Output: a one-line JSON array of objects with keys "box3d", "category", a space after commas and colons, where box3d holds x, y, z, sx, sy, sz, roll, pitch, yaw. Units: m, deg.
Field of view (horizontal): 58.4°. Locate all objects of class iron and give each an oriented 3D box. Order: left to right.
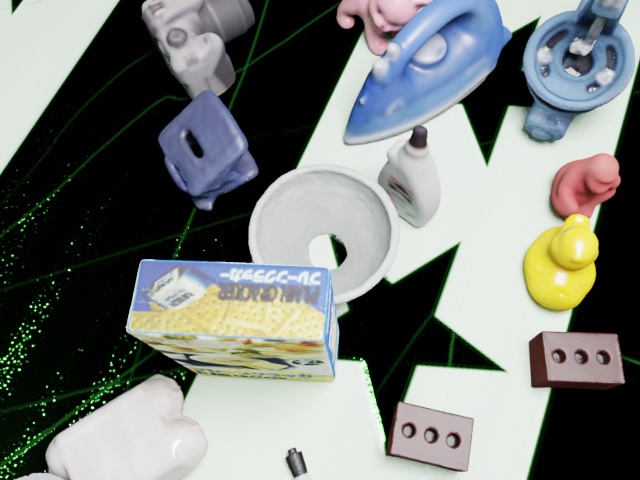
[{"box3d": [0.125, -0.230, 0.702, 0.258, 0.141, 0.118, -42, 72, -12], "category": "iron"}]

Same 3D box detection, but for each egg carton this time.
[{"box3d": [-0.195, 0.215, 0.582, 0.150, 0.069, 0.107, -32, 70, -9], "category": "egg carton"}]

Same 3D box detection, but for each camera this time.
[{"box3d": [-0.152, -0.282, 0.761, 0.137, 0.101, 0.143, -31, 70, -9], "category": "camera"}]

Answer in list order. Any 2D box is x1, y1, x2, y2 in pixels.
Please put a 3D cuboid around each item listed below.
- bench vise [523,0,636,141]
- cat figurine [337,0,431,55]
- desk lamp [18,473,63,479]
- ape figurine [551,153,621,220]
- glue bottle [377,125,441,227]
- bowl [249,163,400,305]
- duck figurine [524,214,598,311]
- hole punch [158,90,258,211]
[{"box3d": [0.303, -0.248, 0.656, 0.121, 0.220, 0.207, 8, 69, 7], "category": "bench vise"}, {"box3d": [0.080, -0.313, 0.751, 0.067, 0.118, 0.127, -43, 72, -13], "category": "cat figurine"}, {"box3d": [-0.175, 0.292, 0.472, 0.203, 0.214, 0.118, 26, 72, 13], "category": "desk lamp"}, {"box3d": [0.307, -0.066, 0.652, 0.078, 0.092, 0.076, -10, 68, -1], "category": "ape figurine"}, {"box3d": [0.100, -0.076, 0.625, 0.078, 0.173, 0.037, 39, 75, 17], "category": "glue bottle"}, {"box3d": [0.006, 0.002, 0.652, 0.167, 0.075, 0.167, -1, 68, 3], "category": "bowl"}, {"box3d": [0.270, 0.021, 0.623, 0.077, 0.086, 0.104, 16, 70, 10], "category": "duck figurine"}, {"box3d": [-0.140, -0.109, 0.696, 0.101, 0.091, 0.108, -31, 70, -9], "category": "hole punch"}]
